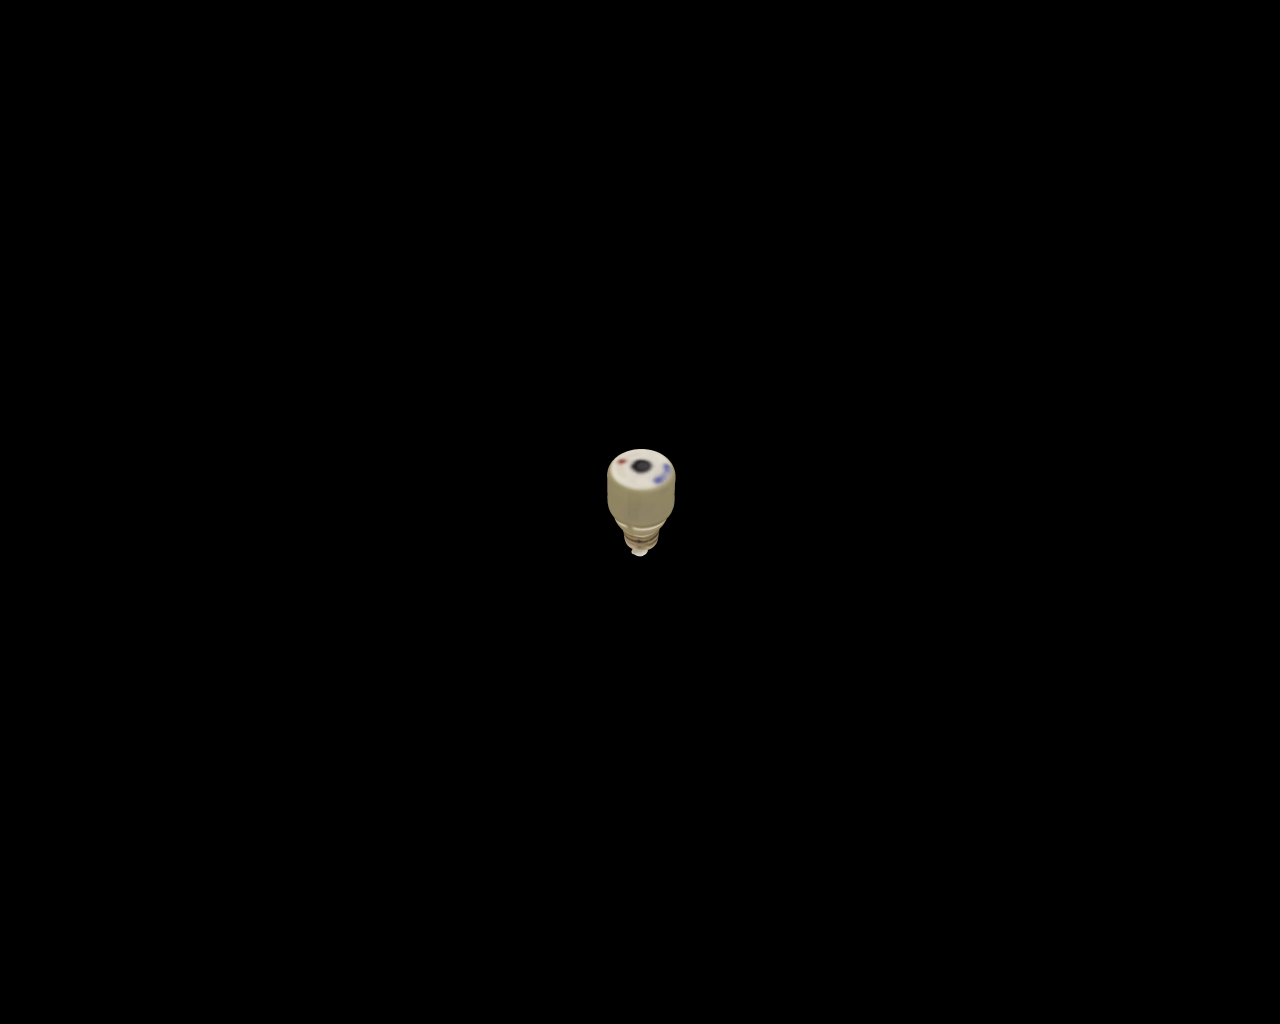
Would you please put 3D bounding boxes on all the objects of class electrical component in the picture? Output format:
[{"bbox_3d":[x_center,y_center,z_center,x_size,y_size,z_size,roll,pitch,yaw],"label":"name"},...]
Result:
[{"bbox_3d":[0.001,-0.003,0.650,0.040,0.078,0.040,0,44,0],"label":"electrical component"}]
